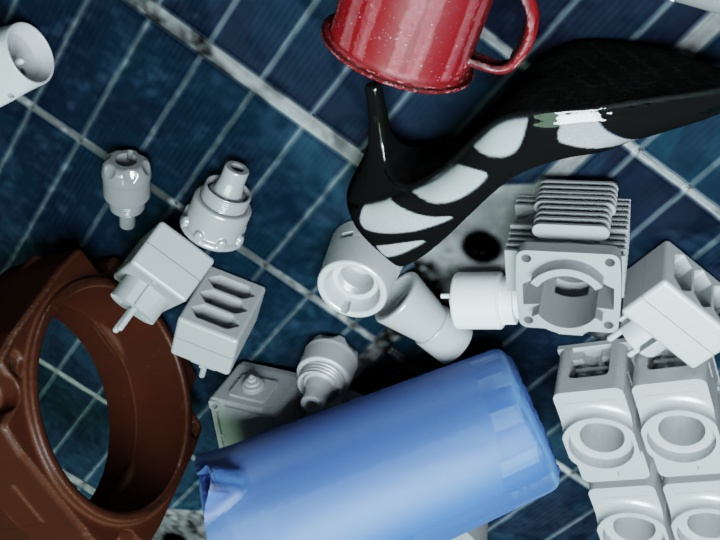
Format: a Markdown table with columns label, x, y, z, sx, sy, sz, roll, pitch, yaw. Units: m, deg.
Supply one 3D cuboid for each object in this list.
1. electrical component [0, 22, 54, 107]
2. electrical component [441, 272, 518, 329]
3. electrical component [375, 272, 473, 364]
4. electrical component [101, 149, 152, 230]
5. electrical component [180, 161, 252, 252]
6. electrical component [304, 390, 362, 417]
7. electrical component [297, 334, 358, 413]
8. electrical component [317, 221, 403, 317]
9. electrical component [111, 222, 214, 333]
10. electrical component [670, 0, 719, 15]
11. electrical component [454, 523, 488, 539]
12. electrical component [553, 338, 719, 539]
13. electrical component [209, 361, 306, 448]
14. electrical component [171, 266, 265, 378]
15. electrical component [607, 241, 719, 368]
| label | x | y | z | sx | sy | sz | roll | pitch | yaw |
| --- | --- | --- | --- | --- | --- | --- | --- | --- | --- |
| electrical component | -0.260 | -0.150 | 0.726 | 0.077 | 0.043 | 0.079 | -14 | 121 | 27 |
| electrical component | 0.098 | 0.021 | 0.745 | 0.078 | 0.040 | 0.040 | -1 | 127 | 19 |
| electrical component | 0.049 | 0.037 | 0.775 | 0.065 | 0.044 | 0.044 | 39 | 129 | -20 |
| electrical component | -0.169 | -0.055 | 0.777 | 0.035 | 0.035 | 0.061 | 16 | 133 | 6 |
| electrical component | -0.096 | -0.047 | 0.754 | 0.048 | 0.048 | 0.062 | 26 | 122 | -3 |
| electrical component | -0.015 | 0.132 | 0.862 | 0.055 | 0.055 | 0.047 | 6 | 132 | 14 |
| electrical component | -0.028 | 0.082 | 0.820 | 0.043 | 0.062 | 0.043 | 9 | 129 | 11 |
| electrical component | 0.000 | 0.000 | 0.756 | 0.055 | 0.047 | 0.055 | 9 | 129 | 11 |
| electrical component | -0.154 | 0.014 | 0.780 | 0.047 | 0.075 | 0.083 | 38 | 161 | -13 |
| electrical component | 0.184 | -0.161 | 0.571 | 0.081 | 0.043 | 0.043 | 17 | 130 | 4 |
| electrical component | 0.056 | 0.214 | 0.899 | 0.108 | 0.060 | 0.108 | 9 | 129 | 11 |
| electrical component | 0.218 | 0.138 | 0.786 | 0.105 | 0.060 | 0.186 | -10 | 124 | 25 |
| electrical component | -0.076 | 0.117 | 0.863 | 0.062 | 0.061 | 0.096 | 10 | 126 | 22 |
| electrical component | -0.111 | 0.050 | 0.821 | 0.047 | 0.065 | 0.076 | 21 | 131 | 1 |
| electrical component | 0.199 | 0.033 | 0.716 | 0.066 | 0.047 | 0.077 | 37 | 129 | -12 |
